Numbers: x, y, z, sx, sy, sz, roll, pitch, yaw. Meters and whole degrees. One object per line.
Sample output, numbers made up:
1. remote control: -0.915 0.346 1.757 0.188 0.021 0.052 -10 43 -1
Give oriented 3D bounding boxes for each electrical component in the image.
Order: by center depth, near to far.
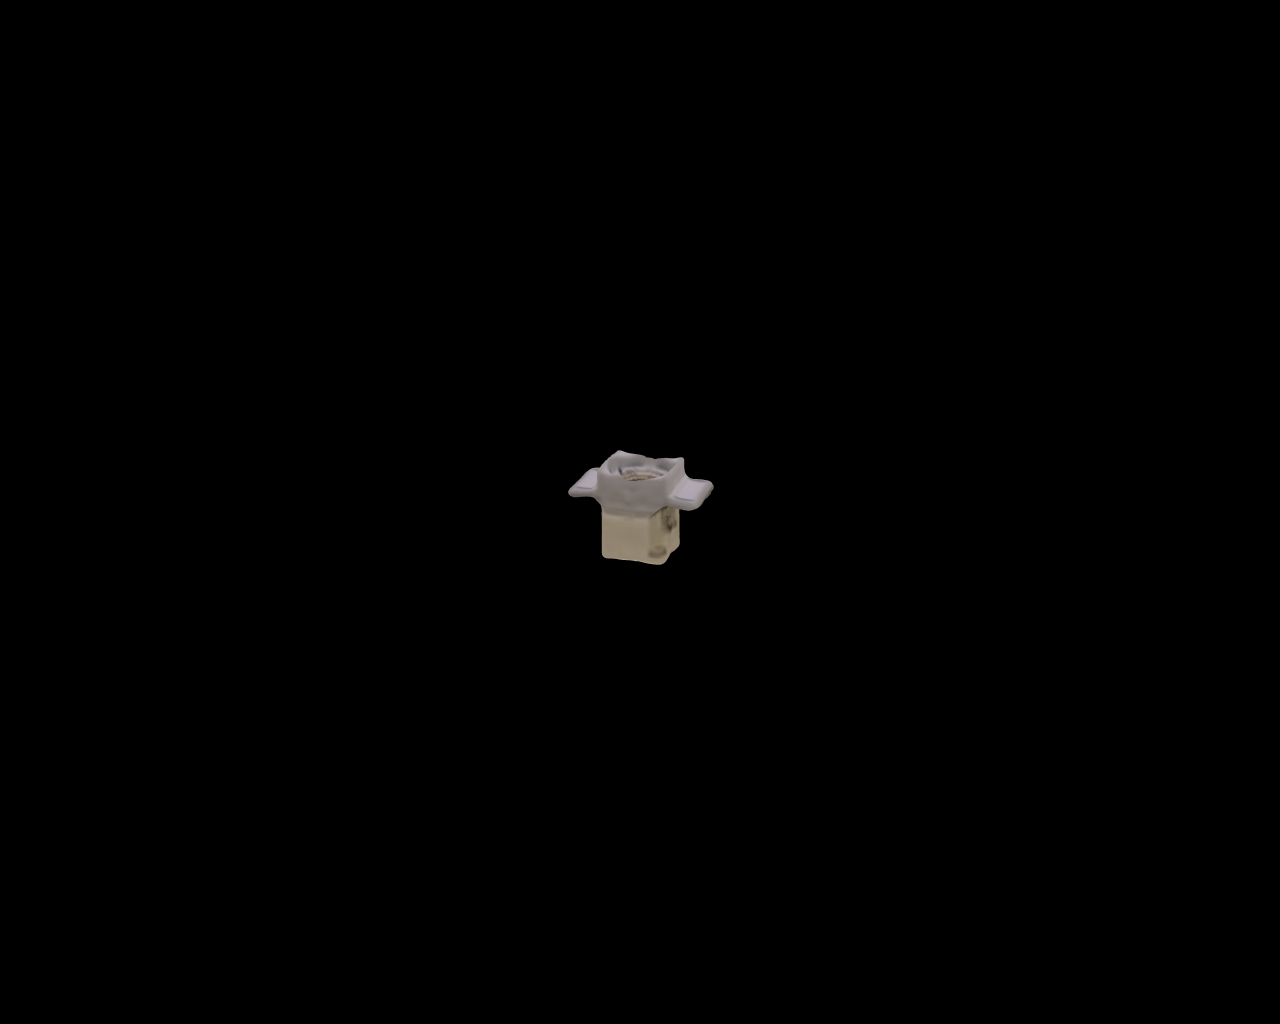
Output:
1. electrical component: 0.001 -0.003 0.650 0.081 0.063 0.042 8 24 18
